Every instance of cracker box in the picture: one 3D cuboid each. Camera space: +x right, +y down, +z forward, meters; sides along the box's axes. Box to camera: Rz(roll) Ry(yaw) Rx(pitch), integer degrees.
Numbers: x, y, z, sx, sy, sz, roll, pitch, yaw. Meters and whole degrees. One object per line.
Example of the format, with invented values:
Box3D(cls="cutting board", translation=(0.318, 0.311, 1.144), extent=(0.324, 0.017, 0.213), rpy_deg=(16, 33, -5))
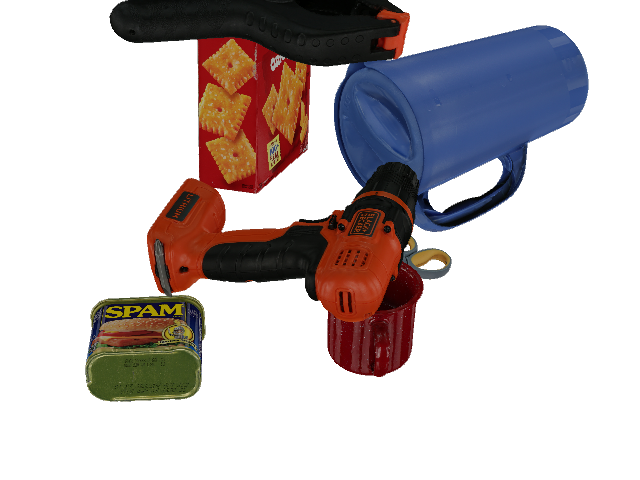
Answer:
Box3D(cls="cracker box", translation=(-0.060, -0.173, 1.064), extent=(0.072, 0.214, 0.164), rpy_deg=(9, 22, 15))

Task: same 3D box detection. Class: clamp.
Box3D(cls="clamp", translation=(-0.036, -0.137, 0.637), extent=(0.171, 0.120, 0.039), rpy_deg=(20, -37, 14))

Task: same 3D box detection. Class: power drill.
Box3D(cls="power drill", translation=(-0.024, -0.010, 0.815), extent=(0.188, 0.057, 0.184), rpy_deg=(1, 31, 17))

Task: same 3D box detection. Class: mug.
Box3D(cls="mug", translation=(0.050, 0.079, 0.995), extent=(0.093, 0.081, 0.117), rpy_deg=(-4, 34, -8))

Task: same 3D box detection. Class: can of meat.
Box3D(cls="can of meat", translation=(-0.151, 0.094, 0.928), extent=(0.102, 0.057, 0.084), rpy_deg=(-2, 29, -4))

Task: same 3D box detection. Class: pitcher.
Box3D(cls="pitcher", translation=(0.147, -0.122, 1.043), extent=(0.242, 0.149, 0.145), rpy_deg=(-21, 44, -30))

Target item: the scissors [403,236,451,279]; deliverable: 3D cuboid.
Box3D(cls="scissors", translation=(0.076, 0.028, 1.271), extent=(0.201, 0.016, 0.096), rpy_deg=(-10, 41, -42))
